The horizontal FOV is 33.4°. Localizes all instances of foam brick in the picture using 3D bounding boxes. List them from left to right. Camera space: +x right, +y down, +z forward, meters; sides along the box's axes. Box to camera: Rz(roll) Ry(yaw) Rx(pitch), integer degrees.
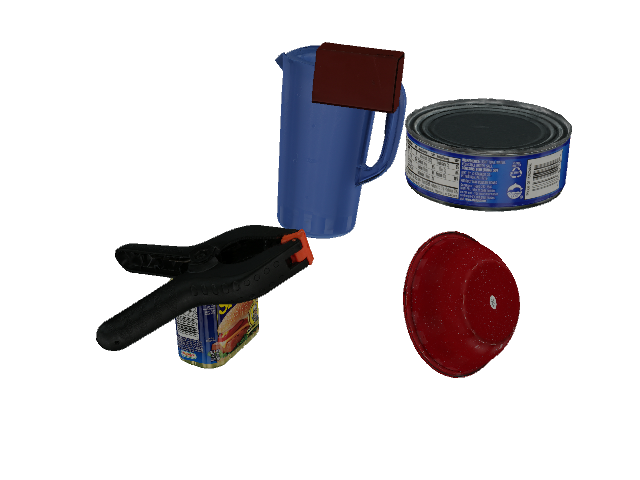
[{"bbox_3d":[0.035,-0.150,0.980,0.078,0.051,0.053,9,18,9],"label":"foam brick"}]

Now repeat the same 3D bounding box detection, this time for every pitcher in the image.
[{"bbox_3d":[0.015,-0.128,1.410,0.144,0.243,0.149,-2,23,-19],"label":"pitcher"}]

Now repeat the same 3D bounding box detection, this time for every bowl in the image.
[{"bbox_3d":[0.165,0.068,1.154,0.161,0.162,0.055,0,-5,-40],"label":"bowl"}]

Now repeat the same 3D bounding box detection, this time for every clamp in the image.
[{"bbox_3d":[-0.093,0.032,0.815,0.172,0.039,0.120,-12,40,17],"label":"clamp"}]

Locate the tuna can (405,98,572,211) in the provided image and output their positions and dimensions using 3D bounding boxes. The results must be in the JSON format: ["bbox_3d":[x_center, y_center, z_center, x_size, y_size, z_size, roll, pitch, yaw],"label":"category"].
[{"bbox_3d":[0.087,-0.046,0.561,0.086,0.034,0.086,0,25,0],"label":"tuna can"}]

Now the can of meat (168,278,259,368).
[{"bbox_3d":[-0.101,0.066,1.051,0.058,0.084,0.101,11,27,25],"label":"can of meat"}]
